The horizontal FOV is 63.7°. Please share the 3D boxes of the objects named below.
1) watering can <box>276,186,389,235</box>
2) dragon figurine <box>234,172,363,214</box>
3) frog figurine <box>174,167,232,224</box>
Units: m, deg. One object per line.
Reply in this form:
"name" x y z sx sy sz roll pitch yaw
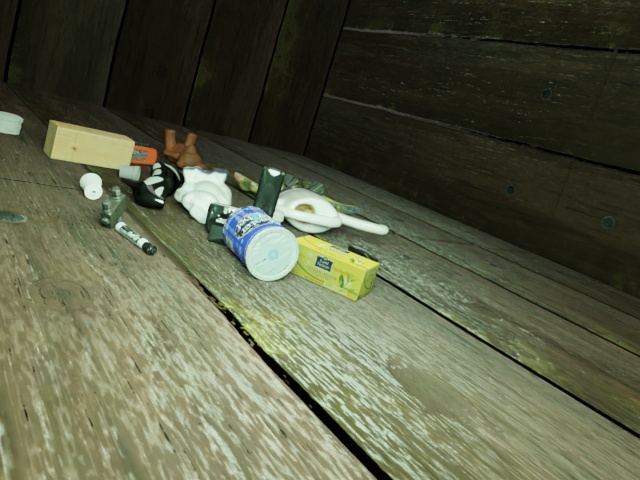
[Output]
"watering can" 0.004 -0.073 1.455 0.347 0.103 0.227 11 13 -22
"dragon figurine" -0.083 -0.147 1.690 0.409 0.122 0.244 15 4 -18
"frog figurine" -0.278 -0.091 1.240 0.136 0.120 0.163 20 44 -34
